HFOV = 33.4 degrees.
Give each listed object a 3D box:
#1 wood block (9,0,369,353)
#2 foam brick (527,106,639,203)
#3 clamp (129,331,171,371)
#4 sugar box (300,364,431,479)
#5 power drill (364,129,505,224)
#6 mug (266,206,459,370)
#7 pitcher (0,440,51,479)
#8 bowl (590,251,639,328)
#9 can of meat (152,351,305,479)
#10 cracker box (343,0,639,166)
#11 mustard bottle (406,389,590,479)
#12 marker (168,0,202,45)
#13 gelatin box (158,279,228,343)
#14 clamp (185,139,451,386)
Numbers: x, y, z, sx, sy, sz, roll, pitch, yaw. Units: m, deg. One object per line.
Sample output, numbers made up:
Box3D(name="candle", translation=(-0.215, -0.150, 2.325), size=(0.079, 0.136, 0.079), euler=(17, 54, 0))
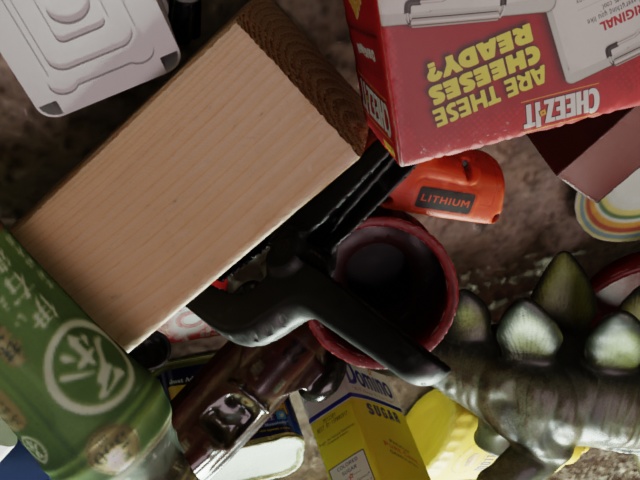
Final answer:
Box3D(name="wood block", translation=(-0.080, -0.026, 0.573), size=(0.206, 0.090, 0.090), euler=(-40, 104, 20))
Box3D(name="foam brick", translation=(0.183, -0.072, 0.687), size=(0.051, 0.053, 0.078), euler=(26, 121, -41))
Box3D(name="clamp", translation=(-0.180, 0.089, 0.684), size=(0.120, 0.039, 0.172), euler=(10, 155, -41))
Box3D(name="sugar box", translation=(0.039, 0.157, 0.776), size=(0.048, 0.176, 0.093), euler=(-34, 139, 17))
Box3D(name="power drill", translation=(0.113, -0.097, 0.629), size=(0.184, 0.057, 0.188), euler=(8, 128, -26))
Box3D(name="mug", translation=(0.025, 0.023, 0.666), size=(0.117, 0.081, 0.093), euler=(4, 101, 2))
Box3D(name="pitcher", translation=(-0.234, 0.209, 0.746), size=(0.242, 0.149, 0.145), euler=(0, 145, -19))
Box3D(name="bowl", translation=(0.265, 0.059, 0.843), size=(0.162, 0.055, 0.162), euler=(1, 130, 1))
Box3D(name="can of meat", translation=(-0.068, 0.130, 0.771), size=(0.102, 0.084, 0.057), euler=(-9, 138, -15))
Box3D(name="cracker box", translation=(0.088, -0.160, 0.490), size=(0.164, 0.072, 0.214), euler=(-15, 118, -7))
Box3D(name="mustard bottle", translation=(0.165, 0.175, 0.942), size=(0.191, 0.058, 0.096), euler=(9, 126, -31))
Box3D(name="marker", translation=(-0.063, -0.148, 0.524), size=(0.020, 0.020, 0.121), euler=(-6, 137, -18))
Box3D(name="gelatin box", translation=(-0.098, 0.031, 0.693), size=(0.073, 0.030, 0.089), euler=(-8, 138, -17))
Box3D(name="clamp", translation=(-0.004, 0.001, 0.599), size=(0.210, 0.164, 0.036), euler=(-6, 152, 41))
